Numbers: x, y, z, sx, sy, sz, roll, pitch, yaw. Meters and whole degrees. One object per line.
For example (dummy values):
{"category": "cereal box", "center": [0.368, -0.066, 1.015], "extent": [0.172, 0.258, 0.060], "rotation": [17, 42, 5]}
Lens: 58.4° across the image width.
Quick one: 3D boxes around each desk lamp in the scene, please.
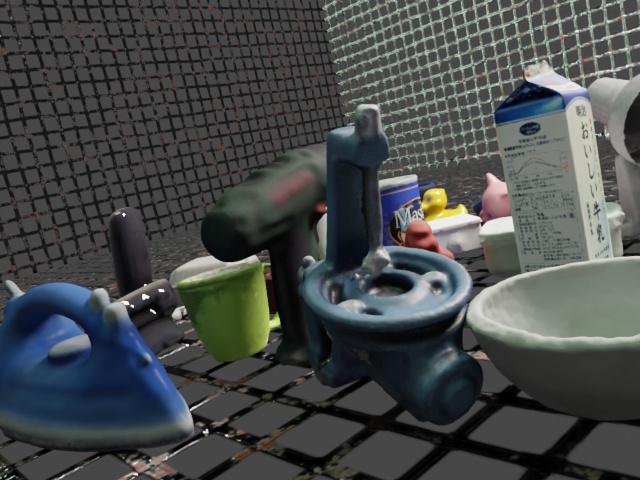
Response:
{"category": "desk lamp", "center": [0.413, -0.113, 0.749], "extent": [0.118, 0.213, 0.203], "rotation": [-13, 8, 0]}

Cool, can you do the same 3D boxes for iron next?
{"category": "iron", "center": [-0.214, 0.099, 0.519], "extent": [0.257, 0.141, 0.119], "rotation": [-7, 10, 38]}

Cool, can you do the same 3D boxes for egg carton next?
{"category": "egg carton", "center": [-0.173, 0.064, 0.964], "extent": [0.150, 0.069, 0.107], "rotation": [-11, 8, 15]}

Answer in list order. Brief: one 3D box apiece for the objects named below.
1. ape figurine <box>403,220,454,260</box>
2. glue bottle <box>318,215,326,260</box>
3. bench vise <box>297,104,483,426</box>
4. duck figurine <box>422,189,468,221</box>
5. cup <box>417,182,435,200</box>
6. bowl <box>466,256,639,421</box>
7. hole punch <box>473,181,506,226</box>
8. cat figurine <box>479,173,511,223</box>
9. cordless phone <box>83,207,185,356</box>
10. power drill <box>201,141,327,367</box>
{"category": "ape figurine", "center": [0.126, 0.021, 0.710], "extent": [0.077, 0.092, 0.076], "rotation": [-12, 8, 4]}
{"category": "glue bottle", "center": [0.007, 0.003, 0.732], "extent": [0.037, 0.173, 0.078], "rotation": [-16, 9, -20]}
{"category": "bench vise", "center": [0.019, 0.017, 0.438], "extent": [0.122, 0.220, 0.206], "rotation": [-20, 11, -42]}
{"category": "duck figurine", "center": [0.234, -0.059, 1.118], "extent": [0.104, 0.086, 0.077], "rotation": [-13, 8, -4]}
{"category": "cup", "center": [0.190, -0.062, 1.178], "extent": [0.118, 0.095, 0.091], "rotation": [-18, 10, -34]}
{"category": "bowl", "center": [0.183, 0.066, 0.364], "extent": [0.167, 0.075, 0.167], "rotation": [-12, 8, 2]}
{"category": "hole punch", "center": [0.337, -0.074, 1.041], "extent": [0.109, 0.091, 0.100], "rotation": [-19, 10, -39]}
{"category": "cat figurine", "center": [0.270, -0.044, 0.844], "extent": [0.067, 0.118, 0.128], "rotation": [-10, 9, 21]}
{"category": "cordless phone", "center": [-0.250, 0.058, 0.708], "extent": [0.094, 0.185, 0.148], "rotation": [-10, 8, 16]}
{"category": "power drill", "center": [-0.014, 0.010, 0.588], "extent": [0.075, 0.208, 0.230], "rotation": [-7, 10, 37]}
